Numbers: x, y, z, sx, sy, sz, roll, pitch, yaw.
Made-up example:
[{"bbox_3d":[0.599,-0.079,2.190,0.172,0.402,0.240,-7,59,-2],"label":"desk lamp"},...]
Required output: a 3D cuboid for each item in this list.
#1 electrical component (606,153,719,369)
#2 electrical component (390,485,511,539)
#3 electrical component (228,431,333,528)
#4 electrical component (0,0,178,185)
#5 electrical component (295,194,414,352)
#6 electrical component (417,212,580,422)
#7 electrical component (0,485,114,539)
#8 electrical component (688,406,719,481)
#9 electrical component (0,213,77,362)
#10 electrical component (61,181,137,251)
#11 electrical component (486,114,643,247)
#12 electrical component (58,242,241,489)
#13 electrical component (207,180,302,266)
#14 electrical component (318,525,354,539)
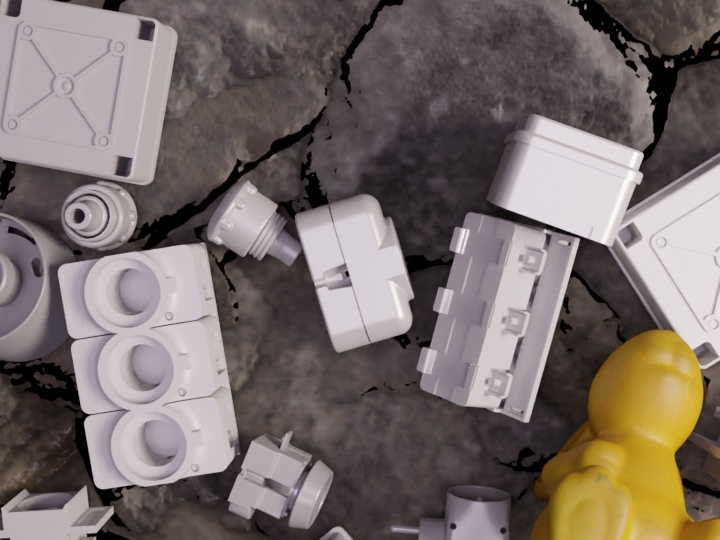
[{"bbox_3d":[0.232,-0.009,0.697,0.109,0.056,0.108,-32,90,4],"label":"electrical component"},{"bbox_3d":[0.059,0.186,0.723,0.079,0.043,0.077,4,93,4],"label":"electrical component"},{"bbox_3d":[-0.051,0.144,0.727,0.055,0.048,0.066,23,94,10],"label":"electrical component"},{"bbox_3d":[-0.187,-0.119,0.717,0.109,0.056,0.108,11,93,3],"label":"electrical component"},{"bbox_3d":[0.000,0.000,0.712,0.059,0.054,0.095,-17,92,4],"label":"electrical component"},{"bbox_3d":[0.085,0.028,0.698,0.079,0.063,0.121,18,95,43],"label":"electrical component"},{"bbox_3d":[-0.214,0.186,0.741,0.081,0.042,0.063,-4,96,4],"label":"electrical component"},{"bbox_3d":[0.262,0.115,0.668,0.079,0.121,0.063,22,91,2],"label":"electrical component"},{"bbox_3d":[-0.245,0.011,0.735,0.099,0.064,0.099,-2,80,9],"label":"electrical component"},{"bbox_3d":[-0.179,-0.036,0.717,0.048,0.062,0.048,0,93,3],"label":"electrical component"},{"bbox_3d":[0.126,-0.057,0.673,0.078,0.113,0.057,20,97,2],"label":"electrical component"},{"bbox_3d":[-0.140,0.062,0.720,0.089,0.062,0.150,-9,92,4],"label":"electrical component"},{"bbox_3d":[-0.068,-0.027,0.721,0.062,0.048,0.048,34,94,-6],"label":"electrical component"},{"bbox_3d":[-0.021,0.238,0.728,0.100,0.048,0.099,-41,89,5],"label":"electrical component"}]
